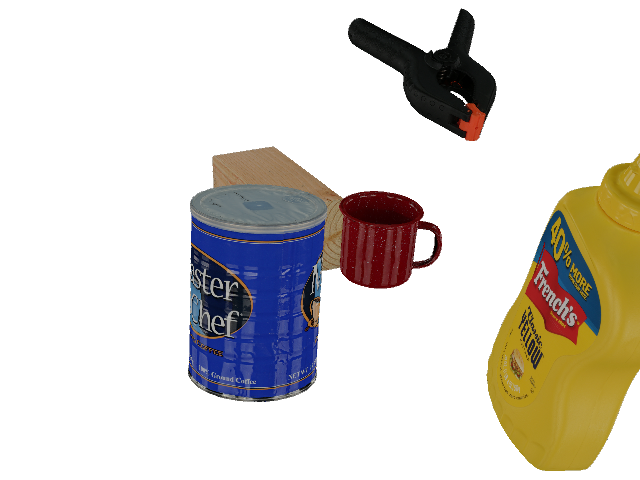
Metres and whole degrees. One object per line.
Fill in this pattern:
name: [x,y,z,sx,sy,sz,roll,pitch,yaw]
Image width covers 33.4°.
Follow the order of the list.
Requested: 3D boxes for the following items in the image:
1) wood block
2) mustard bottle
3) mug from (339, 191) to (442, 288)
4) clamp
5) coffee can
wood block: [-0.055,-0.039,1.322,0.090,0.090,0.206,-10,26,-24]
mustard bottle: [0.144,0.030,0.563,0.058,0.192,0.096,3,42,-13]
mug: [0.076,0.002,1.184,0.117,0.081,0.093,5,26,2]
clamp: [0.093,-0.149,0.929,0.120,0.039,0.171,-7,42,-5]
coffee can: [-0.050,0.038,0.819,0.103,0.140,0.103,3,19,-1]
